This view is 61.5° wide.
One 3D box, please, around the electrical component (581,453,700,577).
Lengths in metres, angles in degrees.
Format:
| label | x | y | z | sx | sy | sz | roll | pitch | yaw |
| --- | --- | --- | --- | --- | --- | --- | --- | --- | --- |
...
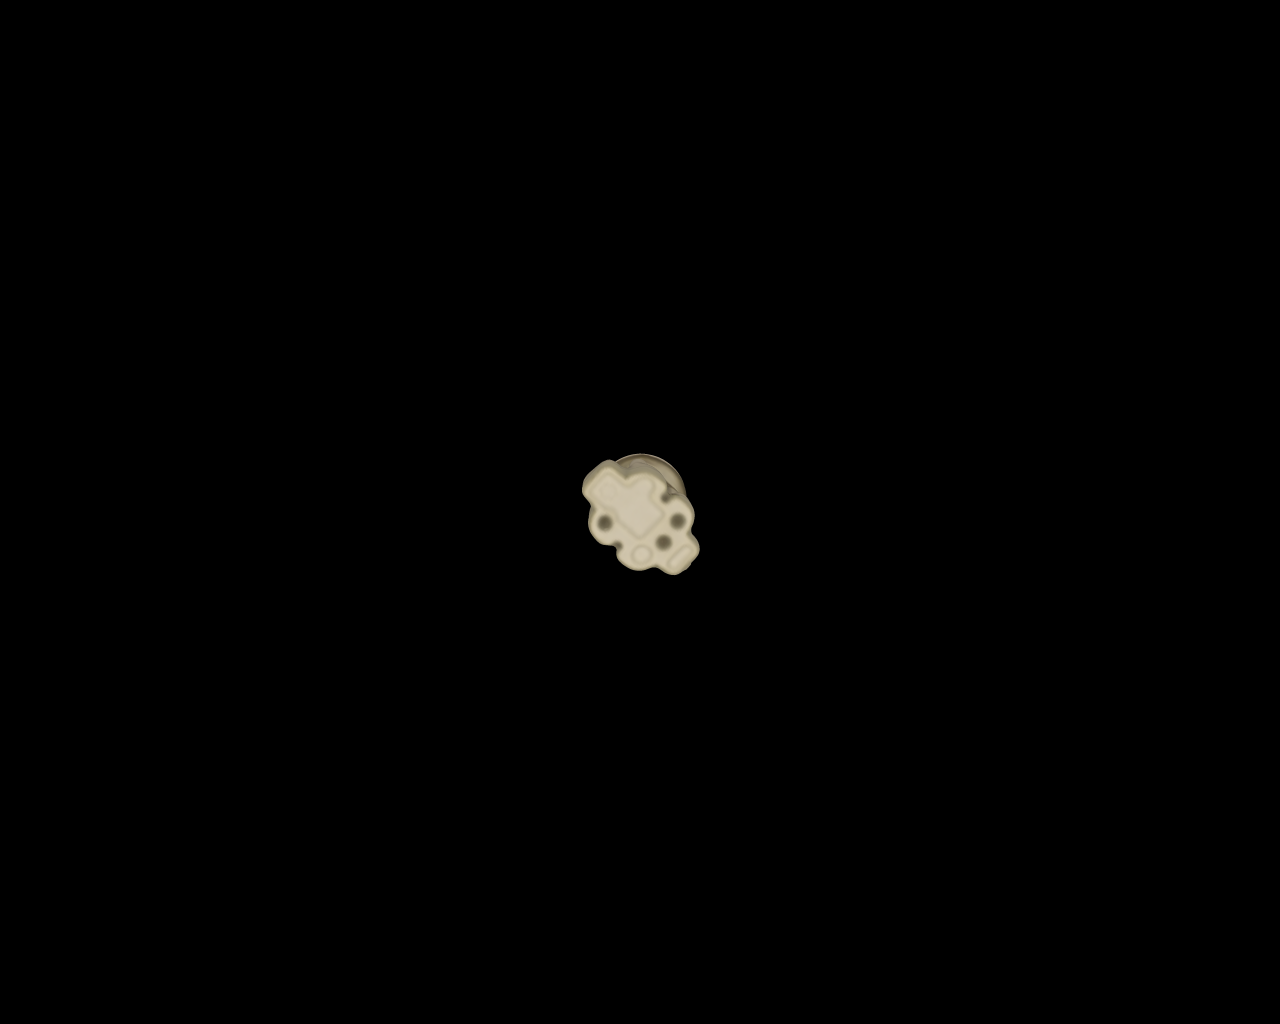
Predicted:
| label | x | y | z | sx | sy | sz | roll | pitch | yaw |
| --- | --- | --- | --- | --- | --- | --- | --- | --- | --- |
| electrical component | 0.001 | -0.003 | 0.650 | 0.078 | 0.058 | 0.057 | 43 | 12 | -11 |
